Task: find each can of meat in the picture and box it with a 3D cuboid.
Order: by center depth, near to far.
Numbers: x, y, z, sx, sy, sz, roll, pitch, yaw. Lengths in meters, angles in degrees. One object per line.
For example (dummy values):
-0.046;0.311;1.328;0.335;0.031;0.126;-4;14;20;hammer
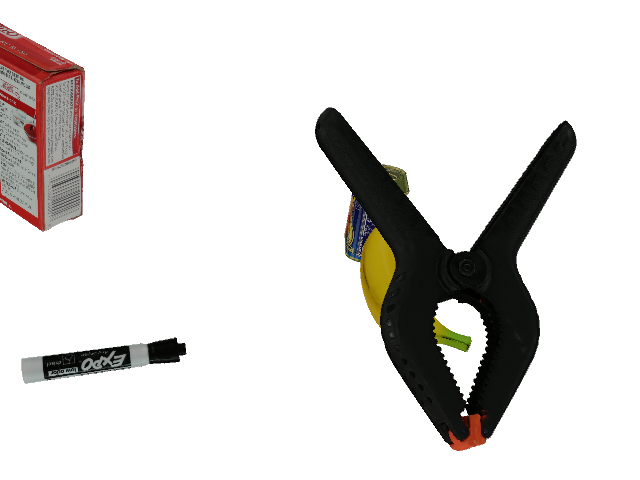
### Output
0.057;-0.029;1.137;0.057;0.084;0.102;8;20;-2;can of meat

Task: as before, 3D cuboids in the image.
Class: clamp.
0.071;0.015;0.629;0.164;0.210;0.036;8;-18;-8;clamp

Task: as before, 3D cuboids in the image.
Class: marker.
-0.161;0.089;0.800;0.121;0.020;0.020;-7;1;-9;marker

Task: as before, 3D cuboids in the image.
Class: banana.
0.066;0.033;0.901;0.069;0.037;0.198;8;33;-17;banana

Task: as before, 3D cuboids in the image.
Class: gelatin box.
-0.156;-0.060;0.552;0.073;0.089;0.030;29;38;29;gelatin box
